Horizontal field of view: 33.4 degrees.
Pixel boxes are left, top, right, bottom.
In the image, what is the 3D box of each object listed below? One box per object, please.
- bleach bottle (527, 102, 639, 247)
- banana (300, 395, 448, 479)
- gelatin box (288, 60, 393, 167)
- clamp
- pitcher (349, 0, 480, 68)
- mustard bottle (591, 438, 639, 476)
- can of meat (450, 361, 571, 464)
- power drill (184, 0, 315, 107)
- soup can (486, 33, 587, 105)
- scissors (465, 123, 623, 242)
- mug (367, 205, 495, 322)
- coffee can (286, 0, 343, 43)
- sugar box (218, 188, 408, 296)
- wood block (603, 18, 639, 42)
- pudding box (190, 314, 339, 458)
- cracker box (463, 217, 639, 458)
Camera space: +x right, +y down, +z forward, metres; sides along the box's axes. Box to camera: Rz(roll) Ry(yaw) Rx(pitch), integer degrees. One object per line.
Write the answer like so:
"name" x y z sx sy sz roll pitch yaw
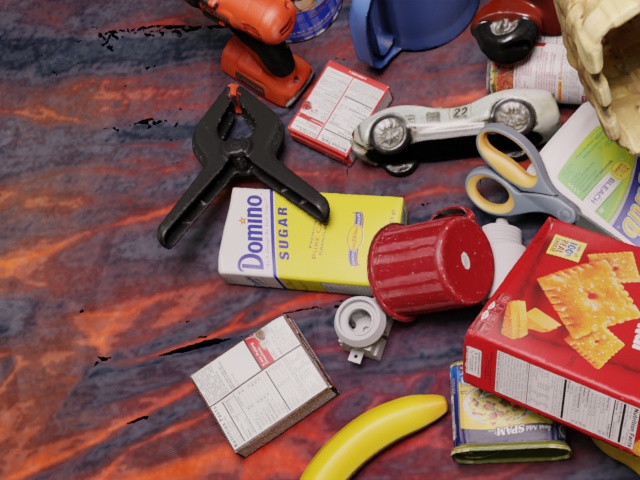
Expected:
"bleach bottle" 0.309 -0.013 0.952 0.251 0.102 0.068 40 -3 22
"banana" 0.032 0.205 0.962 0.069 0.198 0.037 38 -6 6
"gelatin box" 0.021 -0.129 1.088 0.073 0.089 0.030 27 -10 21
"clamp" -0.070 -0.079 1.056 0.164 0.210 0.036 -4 -42 7
"pitcher" 0.078 -0.277 1.011 0.145 0.149 0.242 -17 -16 6
"mustard bottle" 0.280 0.153 0.900 0.096 0.192 0.058 -38 -25 -9
"can of meat" 0.164 0.148 0.934 0.102 0.084 0.057 -5 -23 12
"power drill" -0.088 -0.217 1.063 0.185 0.057 0.187 34 -7 21
"soup can" 0.216 -0.166 1.029 0.102 0.068 0.068 6 2 16
"scissors" 0.207 -0.019 0.962 0.016 0.202 0.096 -34 -11 -42
"mug" 0.107 0.015 0.967 0.082 0.117 0.093 -12 -51 45
"coffee can" -0.041 -0.283 1.099 0.103 0.103 0.140 0 -20 15
"sugar box" -0.007 0.001 1.039 0.176 0.093 0.048 4 -19 15
"wood block" 0.304 -0.149 0.924 0.090 0.091 0.206 45 -3 24
"pudding box" -0.053 0.137 1.006 0.113 0.090 0.039 -35 -21 2
"cracker box" 0.247 0.081 0.866 0.214 0.072 0.164 21 48 28
